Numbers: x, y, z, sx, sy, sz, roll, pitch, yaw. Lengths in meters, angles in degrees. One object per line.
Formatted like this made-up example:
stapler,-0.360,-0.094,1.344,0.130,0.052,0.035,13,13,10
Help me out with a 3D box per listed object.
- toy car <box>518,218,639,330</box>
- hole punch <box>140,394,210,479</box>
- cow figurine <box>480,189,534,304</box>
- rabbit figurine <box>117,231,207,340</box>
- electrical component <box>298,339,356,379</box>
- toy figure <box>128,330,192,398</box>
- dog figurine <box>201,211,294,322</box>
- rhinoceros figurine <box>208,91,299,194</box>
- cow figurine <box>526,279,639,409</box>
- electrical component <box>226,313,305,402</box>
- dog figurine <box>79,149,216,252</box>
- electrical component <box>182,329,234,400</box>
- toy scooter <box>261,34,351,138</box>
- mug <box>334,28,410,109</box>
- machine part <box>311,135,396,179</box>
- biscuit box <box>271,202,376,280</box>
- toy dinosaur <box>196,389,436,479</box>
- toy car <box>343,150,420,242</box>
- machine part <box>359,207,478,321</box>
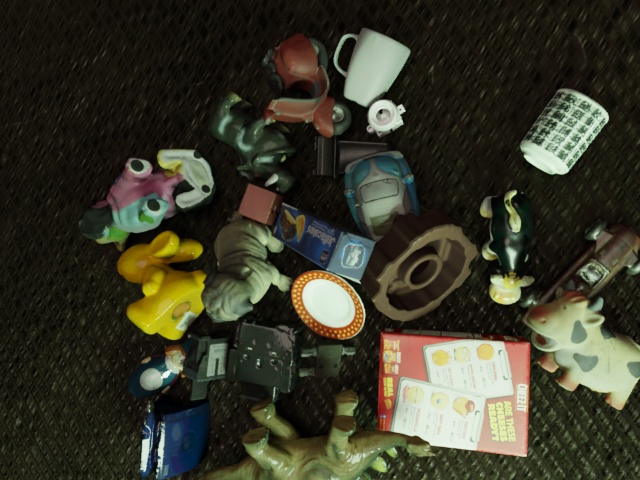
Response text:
toy car,0.380,0.059,0.780,0.089,0.053,0.202,44,97,6
hole punch,-0.240,0.325,0.891,0.092,0.116,0.142,7,91,5
cow figurine,0.277,0.012,0.780,0.068,0.098,0.167,-2,89,6
rabbit figurine,-0.274,0.059,0.902,0.173,0.121,0.162,36,95,30
electrical component,0.011,0.192,0.862,0.094,0.021,0.063,0,106,-18
toy figure,-0.257,0.217,0.924,0.154,0.058,0.064,-34,121,9
dog figurine,-0.132,0.033,0.827,0.121,0.190,0.172,-34,81,10
rhinoceros figurine,-0.107,-0.157,0.883,0.190,0.073,0.112,42,97,10
cow figurine,0.360,0.138,0.724,0.195,0.086,0.127,25,101,-20
electrical component,-0.089,0.195,0.883,0.115,0.058,0.134,6,90,15
dog figurine,-0.300,-0.059,0.917,0.219,0.191,0.108,-29,86,46
electrical component,-0.188,0.210,0.891,0.048,0.074,0.119,7,87,42
toy scooter,-0.040,-0.236,0.836,0.135,0.075,0.184,-17,76,-22
mug,0.070,-0.267,0.840,0.110,0.081,0.107,24,104,5
machine part,0.056,-0.136,0.863,0.139,0.039,0.084,5,86,15
biscuit box,-0.002,-0.002,0.798,0.063,0.203,0.059,19,94,-30
toy dinosaur,-0.045,0.349,0.826,0.472,0.105,0.198,-15,106,26
toy car,0.094,-0.045,0.803,0.109,0.103,0.161,-12,109,12
machine part,0.141,0.037,0.780,0.179,0.179,0.056,-46,45,9
